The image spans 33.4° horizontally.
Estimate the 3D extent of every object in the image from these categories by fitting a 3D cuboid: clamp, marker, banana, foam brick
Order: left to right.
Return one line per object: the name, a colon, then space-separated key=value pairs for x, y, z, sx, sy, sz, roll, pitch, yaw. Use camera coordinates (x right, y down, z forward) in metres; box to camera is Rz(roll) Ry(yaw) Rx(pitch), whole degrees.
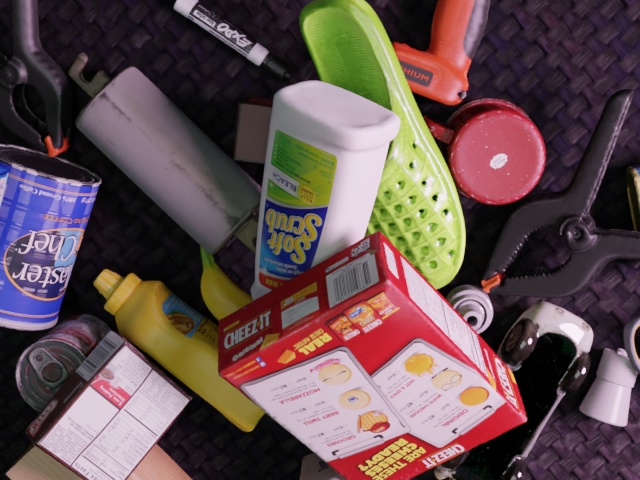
clamp: x=-0.265 y=-0.160 z=0.951 sx=0.120 sy=0.039 sz=0.171 roll=-30 pitch=100 yaw=31
marker: x=-0.076 y=-0.180 z=0.953 sx=0.121 sy=0.020 sz=0.020 roll=34 pitch=100 yaw=-2
foam brick: x=-0.045 y=-0.095 z=0.936 sx=0.051 sy=0.078 sz=0.053 roll=7 pitch=101 yaw=1
banana: x=-0.031 y=0.070 z=0.982 sx=0.198 sy=0.037 sz=0.070 roll=22 pitch=102 yaw=0
clamp: x=0.234 y=-0.004 z=0.920 sx=0.210 sy=0.036 sz=0.164 roll=-42 pitch=81 yaw=27

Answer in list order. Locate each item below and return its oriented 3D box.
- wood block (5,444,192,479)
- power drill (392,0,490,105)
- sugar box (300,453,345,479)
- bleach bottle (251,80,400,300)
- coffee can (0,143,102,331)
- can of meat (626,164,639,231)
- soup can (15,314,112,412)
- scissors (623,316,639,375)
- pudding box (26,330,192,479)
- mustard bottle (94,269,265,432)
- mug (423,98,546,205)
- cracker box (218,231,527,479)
wood block: x=-0.177 y=0.246 z=0.994 sx=0.091 sy=0.090 sz=0.206 roll=-43 pitch=95 yaw=9
power drill: x=0.092 y=-0.223 z=0.916 sx=0.184 sy=0.057 sz=0.188 roll=23 pitch=101 yaw=3
sugar box: x=0.032 y=0.288 z=0.986 sx=0.048 sy=0.093 sz=0.176 roll=-18 pitch=98 yaw=5
bleach bottle: x=-0.006 y=0.001 z=0.887 sx=0.103 sy=0.067 sz=0.251 roll=30 pitch=126 yaw=31
coffee can: x=-0.265 y=-0.004 z=0.951 sx=0.103 sy=0.103 sz=0.140 roll=20 pitch=100 yaw=0
can of meat: x=0.320 y=-0.025 z=0.936 sx=0.084 sy=0.057 sz=0.102 roll=-12 pitch=98 yaw=7
soup can: x=-0.227 y=0.110 z=0.967 sx=0.068 sy=0.102 sz=0.068 roll=1 pitch=99 yaw=3
scissors: x=0.347 y=0.132 z=0.977 sx=0.096 sy=0.016 sz=0.201 roll=-47 pitch=111 yaw=-13
pudding box: x=-0.178 y=0.149 z=0.909 sx=0.113 sy=0.039 sz=0.090 roll=-50 pitch=121 yaw=-11
mustard bottle: x=-0.122 y=0.091 z=0.961 sx=0.191 sy=0.096 sz=0.058 roll=38 pitch=101 yaw=-3
mug: x=0.139 y=-0.080 z=0.924 sx=0.117 sy=0.081 sz=0.093 roll=26 pitch=100 yaw=-1
cracker box: x=0.044 y=0.108 z=0.884 sx=0.164 sy=0.072 sz=0.213 roll=-31 pitch=127 yaw=21
